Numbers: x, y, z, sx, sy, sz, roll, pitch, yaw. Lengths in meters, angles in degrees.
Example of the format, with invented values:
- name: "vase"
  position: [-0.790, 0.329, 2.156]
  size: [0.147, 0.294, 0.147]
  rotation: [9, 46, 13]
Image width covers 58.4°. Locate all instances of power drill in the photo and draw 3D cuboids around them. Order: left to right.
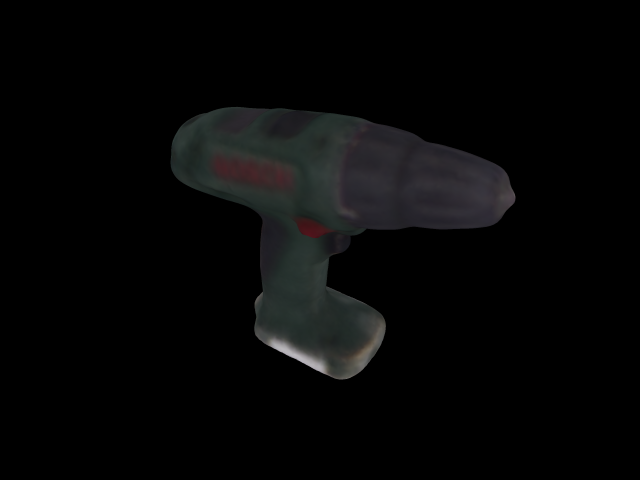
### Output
- name: "power drill"
  position: [0.004, 0.001, 0.400]
  size: [0.229, 0.208, 0.076]
  rotation: [22, 49, 21]
